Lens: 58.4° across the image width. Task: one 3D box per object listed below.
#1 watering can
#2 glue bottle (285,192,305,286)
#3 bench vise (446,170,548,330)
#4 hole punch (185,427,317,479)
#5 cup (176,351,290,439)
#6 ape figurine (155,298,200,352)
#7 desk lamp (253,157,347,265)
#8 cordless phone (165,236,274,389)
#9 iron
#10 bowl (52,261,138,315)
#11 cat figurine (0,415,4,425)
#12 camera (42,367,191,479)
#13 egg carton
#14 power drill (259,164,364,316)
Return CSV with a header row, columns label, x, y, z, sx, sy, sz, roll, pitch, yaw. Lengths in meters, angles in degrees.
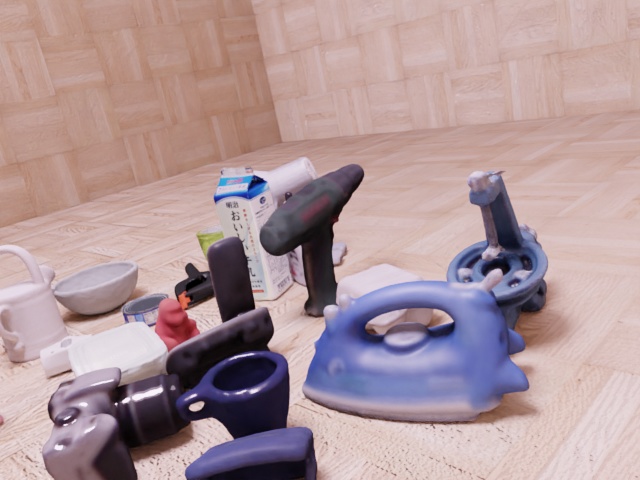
label,x,y,z,sx,sy,sz,roll,pitch,yaw
watering can,-0.514,0.099,0.989,0.101,0.194,0.172,-17,17,-15
glue bottle,-0.040,-0.004,1.038,0.037,0.173,0.078,-21,18,-27
bench vise,0.222,0.006,0.731,0.121,0.220,0.208,-6,17,19
hole punch,-0.057,0.200,0.505,0.108,0.091,0.101,-12,16,0
cup,-0.080,0.179,0.586,0.118,0.095,0.091,-17,17,-17
ape figurine,-0.216,0.131,0.851,0.075,0.092,0.078,1,21,38
desk lamp,-0.067,-0.051,1.145,0.203,0.214,0.118,-8,17,12
cordless phone,-0.141,0.096,0.749,0.148,0.185,0.093,-24,20,-35
iron,0.087,0.107,0.626,0.257,0.141,0.119,-7,17,18
bowl,-0.435,0.103,1.136,0.167,0.075,0.167,-11,16,3
cat figurine,-0.475,0.201,0.753,0.127,0.118,0.067,0,20,36
camera,-0.216,0.194,0.623,0.137,0.101,0.143,-15,16,-12
egg carton,0.090,0.086,0.826,0.107,0.069,0.150,-19,17,-23
power drill,0.008,0.003,0.915,0.075,0.208,0.230,3,22,42
